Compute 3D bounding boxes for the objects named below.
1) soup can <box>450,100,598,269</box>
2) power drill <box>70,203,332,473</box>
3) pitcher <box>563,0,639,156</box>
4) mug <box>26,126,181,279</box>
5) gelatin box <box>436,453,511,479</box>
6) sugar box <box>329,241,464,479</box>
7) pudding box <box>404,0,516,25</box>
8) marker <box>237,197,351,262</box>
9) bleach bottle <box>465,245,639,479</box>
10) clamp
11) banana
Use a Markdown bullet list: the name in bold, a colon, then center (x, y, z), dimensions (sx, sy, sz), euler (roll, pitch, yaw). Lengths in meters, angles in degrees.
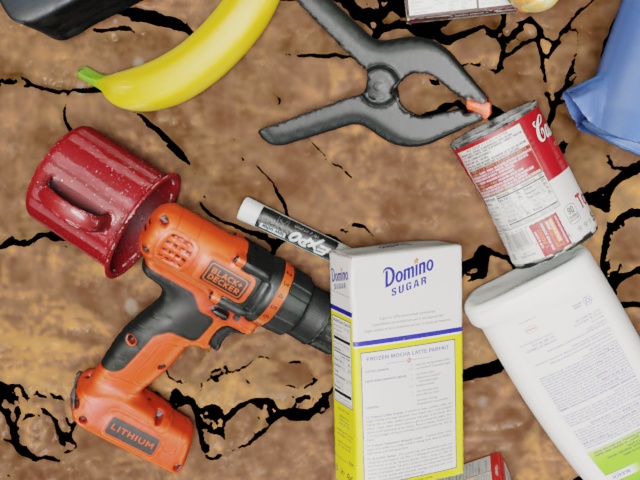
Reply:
- **soup can**: center (0.145, -0.039, 0.758), dimensions (0.068, 0.068, 0.102), euler (-27, 95, 11)
- **power drill**: center (-0.086, 0.084, 0.807), dimensions (0.184, 0.057, 0.188), euler (32, 105, -16)
- **pitcher**: center (0.275, -0.163, 0.695), dimensions (0.145, 0.149, 0.243), euler (22, 100, 39)
- **mug**: center (-0.166, -0.029, 0.782), dimensions (0.081, 0.117, 0.093), euler (33, 106, 7)
- **gelatin box**: center (0.100, 0.199, 0.801), dimensions (0.089, 0.073, 0.030), euler (-22, 96, 11)
- **sugar box**: center (0.057, 0.091, 0.787), dimensions (0.093, 0.048, 0.176), euler (-5, 97, -24)
- **pudding box**: center (0.099, -0.213, 0.751), dimensions (0.090, 0.039, 0.113), euler (-5, 97, 8)
- **marker**: center (-0.005, 0.001, 0.811), dimensions (0.121, 0.020, 0.020), euler (26, 102, 3)
- **bleach bottle**: center (0.207, 0.133, 0.782), dimensions (0.103, 0.068, 0.251), euler (-27, 97, 12)
- **clamp**: center (0.041, -0.123, 0.774), dimensions (0.171, 0.039, 0.120), euler (5, 107, 8)
- **banana**: center (-0.089, -0.150, 0.788), dimensions (0.198, 0.037, 0.069), euler (-32, 93, 11)
